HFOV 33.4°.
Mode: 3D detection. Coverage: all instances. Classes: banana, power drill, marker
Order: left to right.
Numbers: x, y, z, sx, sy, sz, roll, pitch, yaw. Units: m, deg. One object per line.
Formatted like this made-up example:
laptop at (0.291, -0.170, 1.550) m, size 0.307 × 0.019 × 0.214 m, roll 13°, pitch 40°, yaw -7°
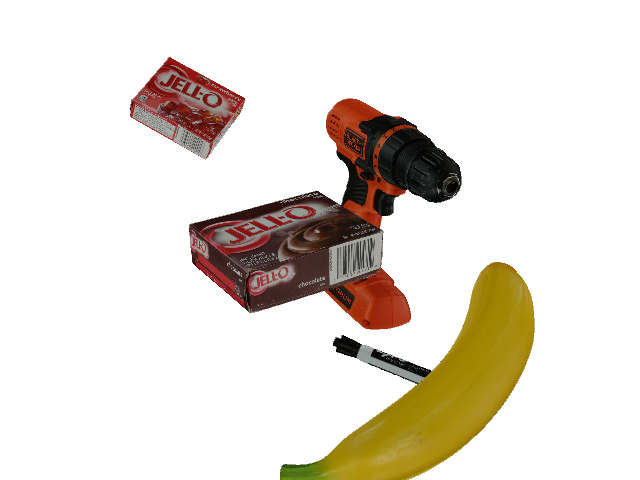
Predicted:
power drill at (0.057, -0.018, 0.959) m, size 0.057 × 0.188 × 0.185 m, roll -5°, pitch 26°, yaw -27°
marker at (0.070, 0.126, 1.098) m, size 0.121 × 0.020 × 0.020 m, roll 21°, pitch 4°, yaw 11°
banana at (0.065, 0.066, 0.539) m, size 0.070 × 0.037 × 0.197 m, roll 20°, pitch 41°, yaw 35°

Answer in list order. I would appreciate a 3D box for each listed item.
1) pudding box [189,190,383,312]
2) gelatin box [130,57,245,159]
pudding box at (-0.025, 0.005, 0.765) m, size 0.113 × 0.039 × 0.090 m, roll -14°, pitch 29°, yaw -29°
gelatin box at (-0.130, -0.130, 1.041) m, size 0.089 × 0.073 × 0.030 m, roll 30°, pitch -39°, yaw 2°
